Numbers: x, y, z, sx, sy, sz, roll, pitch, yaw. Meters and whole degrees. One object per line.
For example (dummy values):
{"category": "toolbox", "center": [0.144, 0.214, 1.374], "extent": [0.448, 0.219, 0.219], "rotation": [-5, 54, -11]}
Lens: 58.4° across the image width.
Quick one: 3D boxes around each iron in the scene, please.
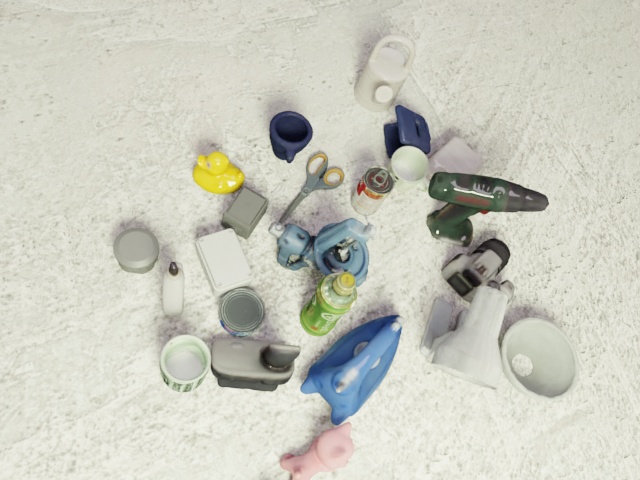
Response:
{"category": "iron", "center": [0.088, 0.204, 1.037], "extent": [0.118, 0.141, 0.259], "rotation": [43, 63, 7]}

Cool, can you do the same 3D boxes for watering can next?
{"category": "watering can", "center": [0.153, -0.381, 1.294], "extent": [0.101, 0.194, 0.173], "rotation": [-5, 67, -16]}

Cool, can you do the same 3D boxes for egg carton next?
{"category": "egg carton", "center": [0.301, -0.168, 1.306], "extent": [0.107, 0.069, 0.150], "rotation": [43, 63, 7]}

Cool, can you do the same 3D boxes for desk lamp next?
{"category": "desk lamp", "center": [0.265, 0.181, 1.054], "extent": [0.118, 0.213, 0.203], "rotation": [23, 62, -3]}

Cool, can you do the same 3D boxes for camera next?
{"category": "camera", "center": [0.353, 0.065, 1.195], "extent": [0.137, 0.100, 0.143], "rotation": [-39, 80, -26]}

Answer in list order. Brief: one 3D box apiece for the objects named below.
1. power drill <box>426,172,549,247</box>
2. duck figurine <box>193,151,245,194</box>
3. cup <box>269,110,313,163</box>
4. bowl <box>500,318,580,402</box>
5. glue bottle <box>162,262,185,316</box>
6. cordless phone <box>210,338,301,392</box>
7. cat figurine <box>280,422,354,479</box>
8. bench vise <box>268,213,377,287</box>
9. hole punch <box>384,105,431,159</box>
{"category": "power drill", "center": [0.319, -0.066, 1.185], "extent": [0.230, 0.208, 0.075], "rotation": [15, 63, -8]}
{"category": "duck figurine", "center": [-0.201, -0.143, 1.151], "extent": [0.104, 0.086, 0.077], "rotation": [13, 63, -9]}
{"category": "cup", "center": [-0.067, -0.199, 1.208], "extent": [0.092, 0.095, 0.118], "rotation": [4, 65, -13]}
{"category": "bowl", "center": [0.425, 0.244, 1.146], "extent": [0.168, 0.074, 0.167], "rotation": [6, 65, -12]}
{"category": "glue bottle", "center": [-0.252, 0.073, 0.989], "extent": [0.037, 0.173, 0.078], "rotation": [2, 65, -14]}
{"category": "cordless phone", "center": [-0.108, 0.193, 0.966], "extent": [0.148, 0.185, 0.094], "rotation": [4, 65, -13]}
{"category": "cat figurine", "center": [0.004, 0.361, 0.956], "extent": [0.128, 0.117, 0.067], "rotation": [-26, 74, -24]}
{"category": "bench vise", "center": [0.010, 0.015, 1.059], "extent": [0.208, 0.219, 0.121], "rotation": [5, 65, -12]}
{"category": "hole punch", "center": [0.206, -0.245, 1.304], "extent": [0.101, 0.091, 0.108], "rotation": [1, 66, -14]}
